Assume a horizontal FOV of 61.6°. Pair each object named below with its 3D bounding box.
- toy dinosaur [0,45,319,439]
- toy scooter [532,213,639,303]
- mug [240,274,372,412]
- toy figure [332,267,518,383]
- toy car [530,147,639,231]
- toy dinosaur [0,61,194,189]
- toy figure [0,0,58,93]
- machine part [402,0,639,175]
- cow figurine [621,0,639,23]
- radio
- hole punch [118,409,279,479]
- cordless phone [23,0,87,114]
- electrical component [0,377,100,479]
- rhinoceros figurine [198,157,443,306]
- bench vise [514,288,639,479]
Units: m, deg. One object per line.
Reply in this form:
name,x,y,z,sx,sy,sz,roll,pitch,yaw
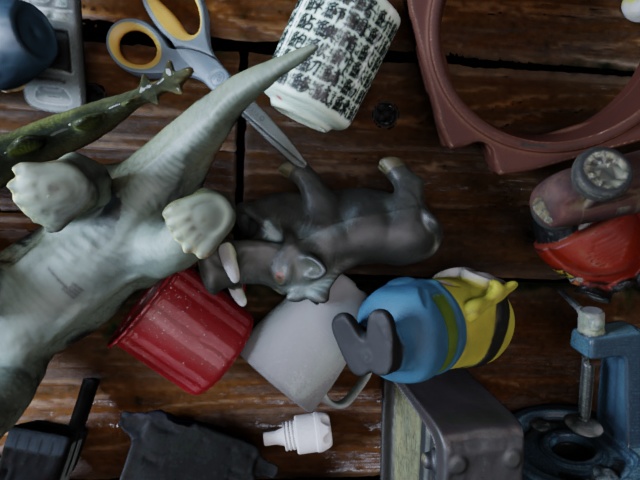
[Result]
toy dinosaur,-0.172,0.013,0.376,0.405,0.192,0.131,-36,109,-8
toy scooter,0.287,0.000,0.481,0.184,0.075,0.135,-26,97,-7
mug,0.003,0.085,0.457,0.109,0.081,0.107,39,81,-7
toy figure,0.090,0.071,0.436,0.180,0.082,0.089,-10,114,-45
toy car,0.257,-0.049,0.399,0.202,0.089,0.053,-14,73,-5
toy dinosaur,-0.308,-0.021,0.344,0.471,0.199,0.105,-27,107,-13
toy figure,-0.260,-0.130,0.378,0.155,0.058,0.064,-7,107,18
machine part,0.175,-0.162,0.410,0.202,0.087,0.200,-15,102,13
cow figurine,0.310,-0.211,0.443,0.068,0.098,0.167,-37,95,3
radio,0.104,0.231,0.458,0.073,0.131,0.229,-4,101,-12
hole punch,-0.120,0.217,0.467,0.142,0.092,0.116,22,67,-7
cordless phone,-0.240,-0.191,0.398,0.147,0.089,0.184,5,116,-7
electrical component,-0.225,0.170,0.441,0.048,0.075,0.119,14,77,-8
rhinoceros figurine,-0.001,-0.001,0.425,0.190,0.073,0.112,-10,66,-11
bench vise,0.258,0.169,0.479,0.224,0.129,0.240,-7,105,-5
